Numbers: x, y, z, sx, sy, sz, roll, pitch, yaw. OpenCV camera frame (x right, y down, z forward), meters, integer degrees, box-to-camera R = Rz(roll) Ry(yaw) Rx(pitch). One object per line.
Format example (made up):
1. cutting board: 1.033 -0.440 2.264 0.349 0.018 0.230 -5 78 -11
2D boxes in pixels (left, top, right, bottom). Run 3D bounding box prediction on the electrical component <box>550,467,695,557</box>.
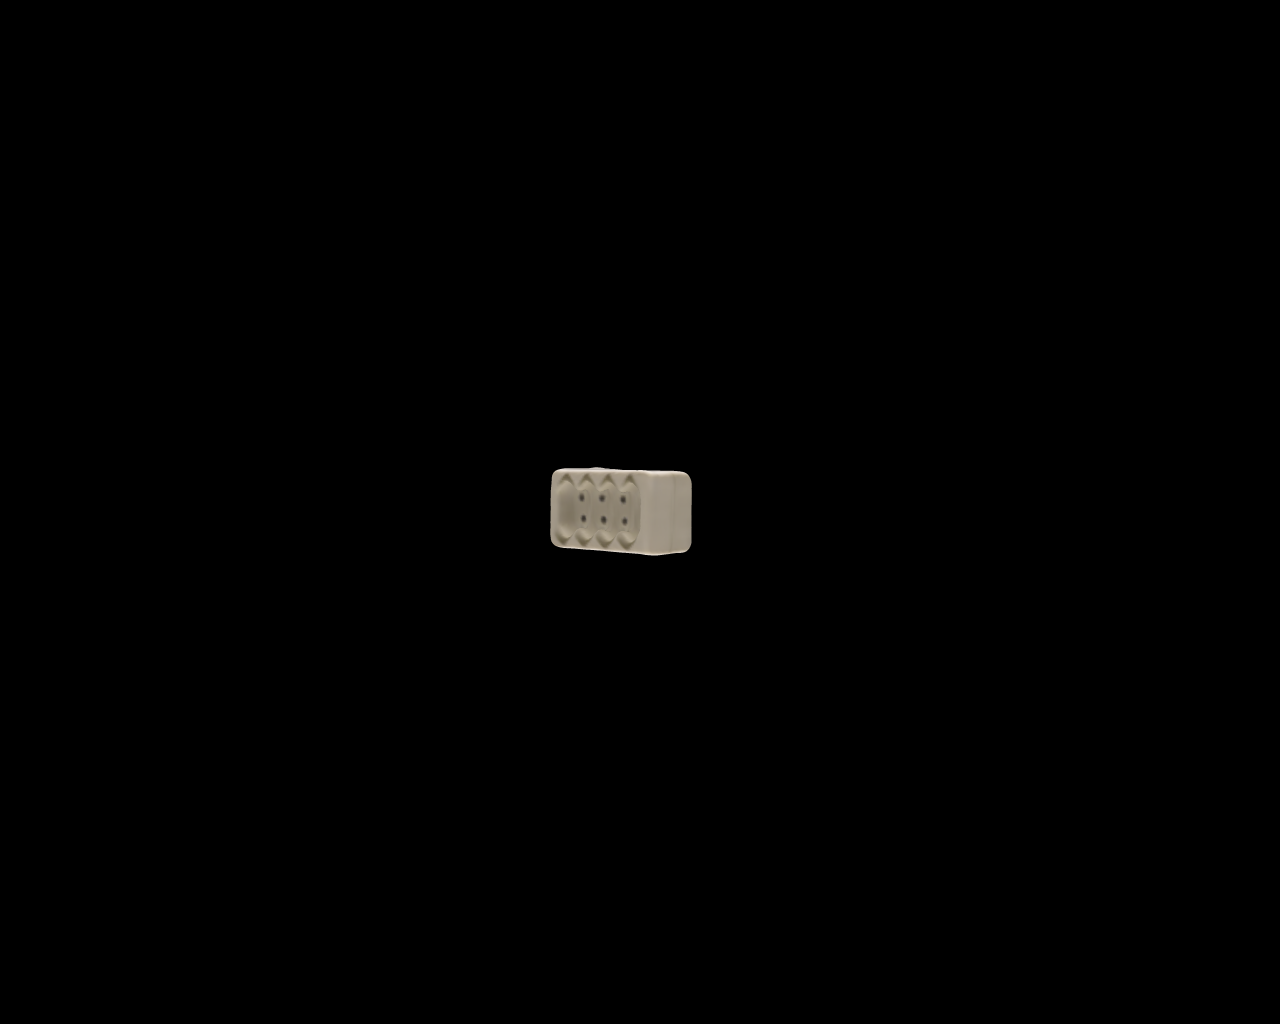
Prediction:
1. electrical component: 0.001 -0.003 0.650 0.083 0.047 0.076 4 6 43
